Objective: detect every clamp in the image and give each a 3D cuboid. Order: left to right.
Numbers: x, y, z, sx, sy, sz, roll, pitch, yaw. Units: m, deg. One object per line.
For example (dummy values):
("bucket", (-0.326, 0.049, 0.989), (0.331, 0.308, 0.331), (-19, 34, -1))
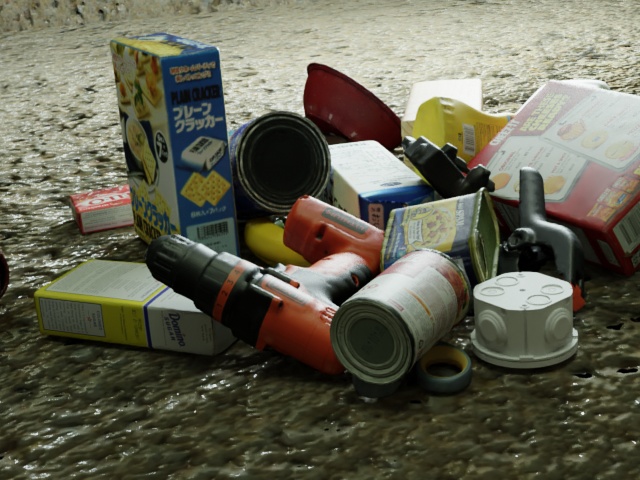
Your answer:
("clamp", (0.167, 0.014, 0.923), (0.120, 0.039, 0.171), (-42, 30, 15))

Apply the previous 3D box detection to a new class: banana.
("banana", (-0.025, 0.005, 1.035), (0.069, 0.037, 0.198), (-18, 23, -25))

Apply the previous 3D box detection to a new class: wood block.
("wood block", (0.151, -0.127, 1.278), (0.090, 0.091, 0.206), (-2, 20, 9))

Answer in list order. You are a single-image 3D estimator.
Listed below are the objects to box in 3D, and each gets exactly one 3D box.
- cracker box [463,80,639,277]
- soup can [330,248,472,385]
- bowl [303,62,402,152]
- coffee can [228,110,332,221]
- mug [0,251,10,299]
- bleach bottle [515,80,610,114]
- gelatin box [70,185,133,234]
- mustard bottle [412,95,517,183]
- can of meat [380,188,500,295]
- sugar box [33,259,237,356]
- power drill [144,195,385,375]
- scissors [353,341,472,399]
("cracker box", (0.256, -0.065, 1.020), (0.164, 0.072, 0.214), (-44, 32, -14))
("soup can", (0.060, 0.055, 0.777), (0.069, 0.068, 0.102), (6, 23, 30))
("bowl", (0.033, -0.151, 1.341), (0.055, 0.162, 0.162), (-53, 35, -9))
("coffee can", (-0.062, -0.075, 1.117), (0.102, 0.103, 0.140), (-14, 3, -22))
("mug", (-0.331, 0.044, 0.946), (0.117, 0.081, 0.093), (-22, 25, -37))
("bleach bottle", (0.280, -0.132, 1.303), (0.103, 0.068, 0.250), (3, 24, 27))
("gelatin box", (-0.237, -0.038, 1.224), (0.089, 0.030, 0.073), (-12, 21, -17))
("mustard bottle", (0.190, -0.090, 1.141), (0.191, 0.096, 0.058), (8, -16, -30))
("can of meat", (0.100, 0.008, 0.887), (0.084, 0.057, 0.102), (-11, 31, 21))
("sugar box", (-0.146, 0.056, 0.919), (0.176, 0.048, 0.093), (7, 22, 23))
("power drill", (-0.029, 0.025, 0.879), (0.184, 0.057, 0.187), (28, 30, 11))
("scissors", (0.090, 0.075, 0.842), (0.096, 0.016, 0.201), (6, 23, 25))
